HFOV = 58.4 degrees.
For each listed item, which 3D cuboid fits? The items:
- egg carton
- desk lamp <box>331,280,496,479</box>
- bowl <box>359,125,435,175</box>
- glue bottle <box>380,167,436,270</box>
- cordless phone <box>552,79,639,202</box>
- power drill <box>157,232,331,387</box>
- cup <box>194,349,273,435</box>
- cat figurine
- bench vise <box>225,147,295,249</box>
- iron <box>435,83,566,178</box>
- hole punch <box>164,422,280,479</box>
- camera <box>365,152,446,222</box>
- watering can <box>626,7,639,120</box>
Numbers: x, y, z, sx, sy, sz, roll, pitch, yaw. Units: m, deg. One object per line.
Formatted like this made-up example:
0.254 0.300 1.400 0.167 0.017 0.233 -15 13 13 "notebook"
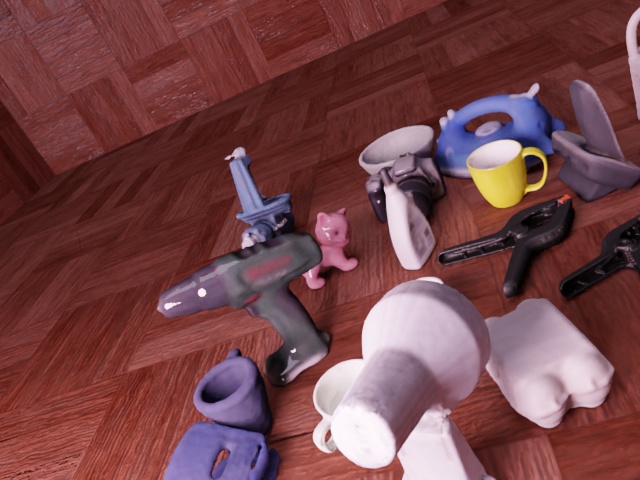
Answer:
0.236 0.128 0.622 0.107 0.069 0.150 -27 26 1 "egg carton"
0.091 0.172 0.515 0.117 0.214 0.203 -9 32 33 "desk lamp"
0.172 -0.173 1.215 0.167 0.075 0.167 -21 27 12 "bowl"
0.131 -0.040 0.904 0.037 0.173 0.078 -1 37 42 "glue bottle"
0.404 -0.168 0.868 0.094 0.185 0.147 -25 27 4 "cordless phone"
-0.081 0.100 0.809 0.230 0.209 0.075 -35 27 -14 "power drill"
-0.104 0.210 0.761 0.091 0.095 0.117 -22 27 11 "cup"
0.009 0.004 1.001 0.128 0.118 0.067 -31 27 -6 "cat figurine"
-0.116 -0.067 1.128 0.121 0.220 0.207 -25 27 4 "bench vise"
0.308 -0.203 1.068 0.257 0.142 0.119 -4 34 38 "iron"
-0.112 0.269 0.667 0.101 0.091 0.109 -15 29 23 "hole punch"
0.153 -0.090 1.055 0.143 0.101 0.137 -17 28 19 "camera"
0.565 -0.294 0.936 0.101 0.194 0.172 -23 27 8 "watering can"
